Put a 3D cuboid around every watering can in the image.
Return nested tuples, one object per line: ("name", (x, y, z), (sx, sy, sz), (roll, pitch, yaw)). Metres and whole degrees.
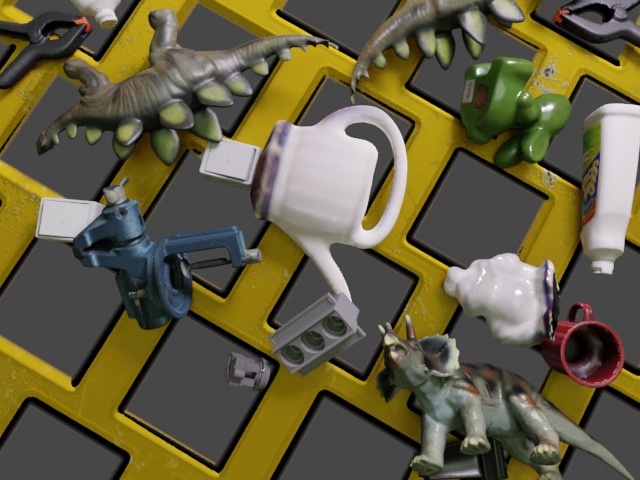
("watering can", (0.002, -0.039, 0.771), (0.224, 0.104, 0.347), (15, 92, 0))

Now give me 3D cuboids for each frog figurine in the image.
("frog figurine", (0.273, 0.089, 0.779), (0.159, 0.123, 0.137), (-1, 93, 33))
